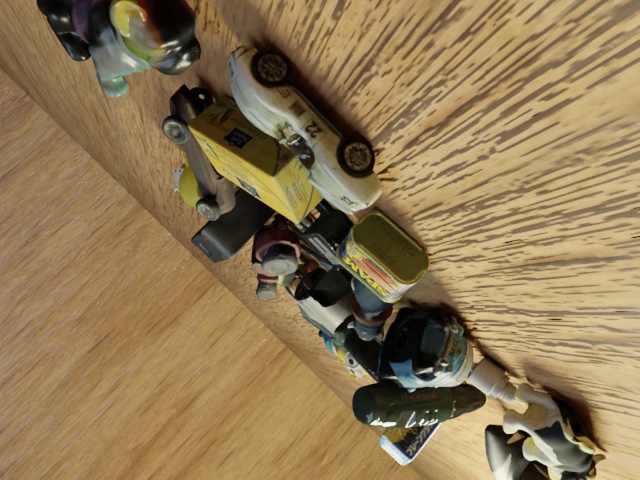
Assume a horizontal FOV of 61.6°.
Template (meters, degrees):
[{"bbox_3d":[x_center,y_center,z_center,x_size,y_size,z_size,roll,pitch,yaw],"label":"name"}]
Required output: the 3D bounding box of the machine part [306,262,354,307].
[{"bbox_3d":[0.035,0.066,0.836,0.084,0.039,0.139,42,140,-8],"label":"machine part"}]

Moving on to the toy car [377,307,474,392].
[{"bbox_3d":[0.155,0.154,0.736,0.103,0.109,0.161,27,158,-15],"label":"toy car"}]

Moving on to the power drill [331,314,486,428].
[{"bbox_3d":[0.127,0.207,0.857,0.207,0.232,0.086,55,134,38],"label":"power drill"}]

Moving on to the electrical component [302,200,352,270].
[{"bbox_3d":[0.011,-0.013,0.735,0.119,0.048,0.075,46,164,-16],"label":"electrical component"}]

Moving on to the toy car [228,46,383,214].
[{"bbox_3d":[-0.018,-0.108,0.535,0.201,0.056,0.073,45,165,-5],"label":"toy car"}]

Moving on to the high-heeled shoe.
[{"bbox_3d":[0.362,0.382,0.836,0.248,0.086,0.145,45,163,-24],"label":"high-heeled shoe"}]

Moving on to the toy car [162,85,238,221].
[{"bbox_3d":[-0.161,-0.120,0.763,0.053,0.089,0.201,8,135,20],"label":"toy car"}]

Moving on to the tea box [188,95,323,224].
[{"bbox_3d":[-0.077,-0.103,0.677,0.170,0.068,0.098,32,161,35],"label":"tea box"}]

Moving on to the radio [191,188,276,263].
[{"bbox_3d":[-0.157,-0.029,0.961,0.073,0.131,0.229,44,165,-9],"label":"radio"}]

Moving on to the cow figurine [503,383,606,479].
[{"bbox_3d":[0.307,0.257,0.669,0.167,0.068,0.098,50,158,-25],"label":"cow figurine"}]

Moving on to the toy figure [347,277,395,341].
[{"bbox_3d":[0.077,0.089,0.768,0.064,0.058,0.154,46,152,32],"label":"toy figure"}]

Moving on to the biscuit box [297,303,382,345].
[{"bbox_3d":[0.041,0.172,1.115,0.203,0.059,0.062,31,150,40],"label":"biscuit box"}]

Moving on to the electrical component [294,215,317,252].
[{"bbox_3d":[-0.002,-0.003,0.841,0.094,0.021,0.063,48,163,-12],"label":"electrical component"}]

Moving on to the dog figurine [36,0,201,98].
[{"bbox_3d":[-0.214,-0.250,0.575,0.191,0.108,0.219,51,159,-16],"label":"dog figurine"}]

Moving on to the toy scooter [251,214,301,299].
[{"bbox_3d":[-0.080,0.012,0.942,0.075,0.135,0.183,9,150,-14],"label":"toy scooter"}]

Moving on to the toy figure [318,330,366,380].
[{"bbox_3d":[0.065,0.221,1.163,0.180,0.089,0.082,38,166,51],"label":"toy figure"}]

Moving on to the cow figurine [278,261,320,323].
[{"bbox_3d":[-0.038,0.084,1.061,0.195,0.085,0.127,45,159,-8],"label":"cow figurine"}]

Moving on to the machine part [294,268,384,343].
[{"bbox_3d":[0.036,0.130,0.970,0.243,0.079,0.079,44,166,-21],"label":"machine part"}]
